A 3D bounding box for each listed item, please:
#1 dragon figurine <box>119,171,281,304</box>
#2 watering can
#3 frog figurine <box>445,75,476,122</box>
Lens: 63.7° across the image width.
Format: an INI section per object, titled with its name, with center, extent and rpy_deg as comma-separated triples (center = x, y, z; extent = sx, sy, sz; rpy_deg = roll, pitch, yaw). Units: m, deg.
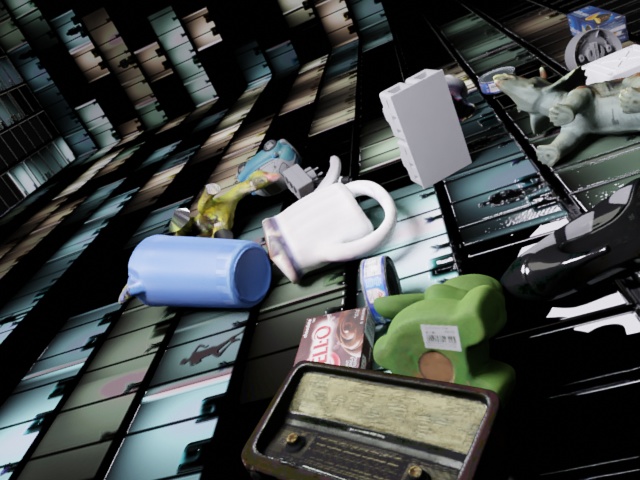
[dragon figurine]
center = -0.258, -0.024, 1.138
extent = 0.409, 0.122, 0.245
rpy_deg = -37, 7, 7
[watering can]
center = 0.003, -0.046, 0.905
extent = 0.225, 0.102, 0.354
rpy_deg = -27, 29, -3
[frog figurine]
center = 0.260, -0.325, 1.185
extent = 0.136, 0.121, 0.163
rpy_deg = -43, 36, 9
